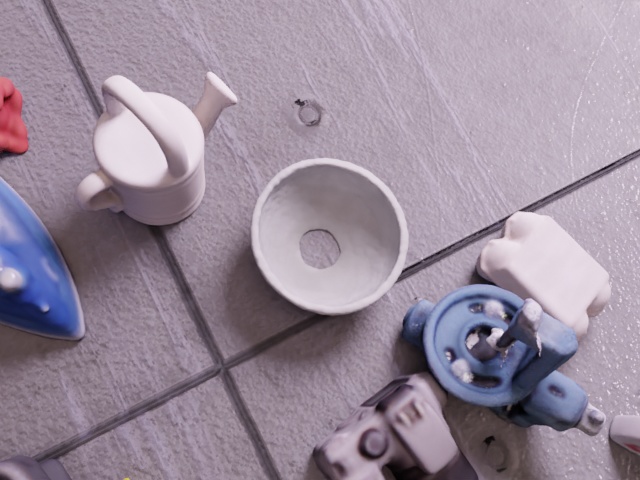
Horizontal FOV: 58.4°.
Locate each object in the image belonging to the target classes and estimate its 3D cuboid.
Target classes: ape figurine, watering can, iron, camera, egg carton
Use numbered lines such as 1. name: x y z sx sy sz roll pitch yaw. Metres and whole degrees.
1. ape figurine: -0.334 -0.135 0.574 0.076 0.092 0.078 25 72 -4
2. watering can: -0.157 -0.095 0.545 0.101 0.194 0.173 26 71 -3
3. iron: -0.319 -0.007 0.516 0.258 0.141 0.119 42 71 2
4. camera: 0.088 0.218 0.559 0.143 0.100 0.137 -34 84 -18
5. egg carton: 0.257 0.043 0.658 0.150 0.069 0.107 44 71 3

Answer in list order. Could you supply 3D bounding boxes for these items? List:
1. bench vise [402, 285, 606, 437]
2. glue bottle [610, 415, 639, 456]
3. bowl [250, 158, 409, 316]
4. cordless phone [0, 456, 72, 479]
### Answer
1. bench vise: 0.200 0.108 0.549 0.207 0.219 0.121 18 72 -6
2. glue bottle: 0.383 0.208 0.584 0.078 0.173 0.037 23 72 -4
3. bowl: 0.006 0.002 0.615 0.167 0.074 0.167 3 74 -11
4. cordless phone: -0.238 0.246 0.440 0.094 0.185 0.147 -37 85 -18
